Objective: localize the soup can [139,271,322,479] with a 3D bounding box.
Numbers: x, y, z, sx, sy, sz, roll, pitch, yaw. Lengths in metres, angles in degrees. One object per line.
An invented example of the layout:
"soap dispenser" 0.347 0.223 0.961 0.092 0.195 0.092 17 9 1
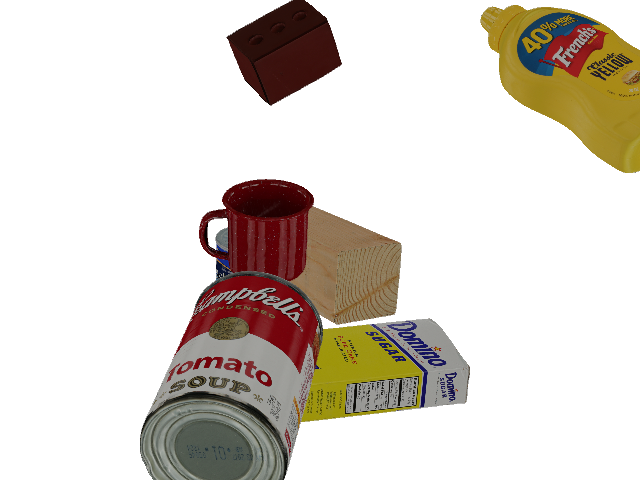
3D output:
"soup can" -0.040 0.069 0.504 0.068 0.068 0.102 0 29 10

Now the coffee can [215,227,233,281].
"coffee can" -0.099 0.060 1.524 0.103 0.140 0.103 2 22 -1

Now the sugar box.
"sugar box" 0.033 0.113 0.946 0.176 0.048 0.093 -7 27 -14

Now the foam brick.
"foam brick" -0.030 -0.165 0.926 0.078 0.051 0.053 -31 45 -10

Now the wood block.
"wood block" -0.001 0.024 1.300 0.090 0.090 0.206 -7 19 -33

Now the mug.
"mug" -0.066 -0.006 1.096 0.117 0.081 0.093 -3 29 -10

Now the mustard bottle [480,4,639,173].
"mustard bottle" 0.197 -0.132 0.826 0.096 0.058 0.192 -34 53 -20
